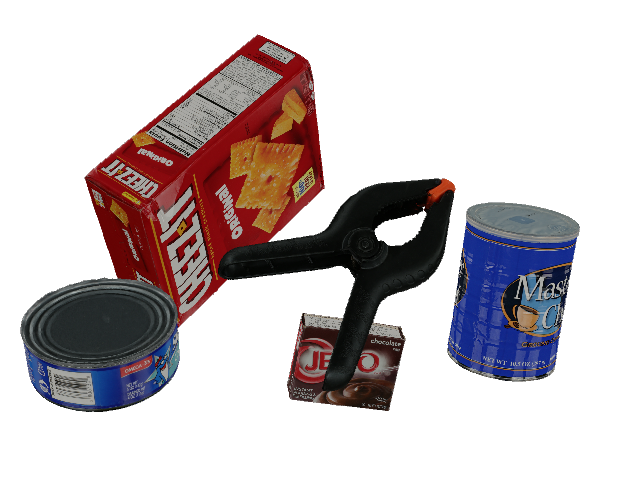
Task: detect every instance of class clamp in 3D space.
[{"bbox_3d":[0.018,0.008,0.726,0.120,0.171,0.039,40,-25,10],"label":"clamp"}]

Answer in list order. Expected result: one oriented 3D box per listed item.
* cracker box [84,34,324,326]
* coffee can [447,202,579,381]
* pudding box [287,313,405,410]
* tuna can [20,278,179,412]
[{"bbox_3d":[-0.089,-0.049,0.929,0.072,0.164,0.213,29,58,26],"label":"cracker box"},{"bbox_3d":[0.178,0.046,0.992,0.103,0.140,0.103,5,18,-2],"label":"coffee can"},{"bbox_3d":[0.027,0.131,1.147,0.113,0.090,0.039,7,23,-9],"label":"pudding box"},{"bbox_3d":[-0.122,0.057,0.596,0.086,0.034,0.086,0,30,0],"label":"tuna can"}]
